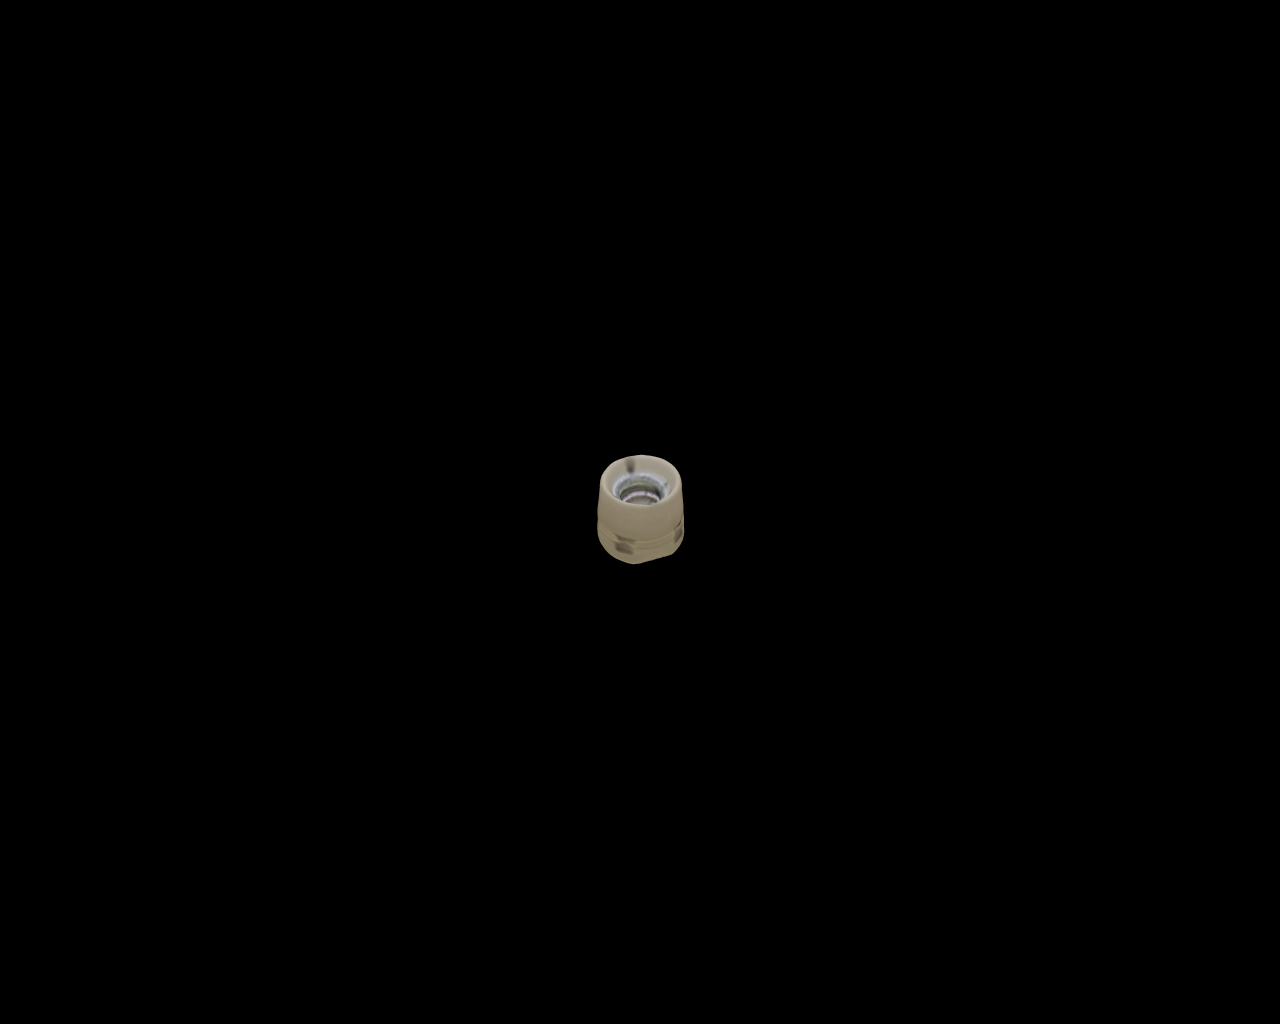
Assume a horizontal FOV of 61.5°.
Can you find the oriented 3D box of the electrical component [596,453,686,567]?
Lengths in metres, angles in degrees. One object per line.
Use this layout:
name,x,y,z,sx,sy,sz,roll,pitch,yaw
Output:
electrical component,0.001,-0.003,0.650,0.055,0.047,0.055,0,44,0
